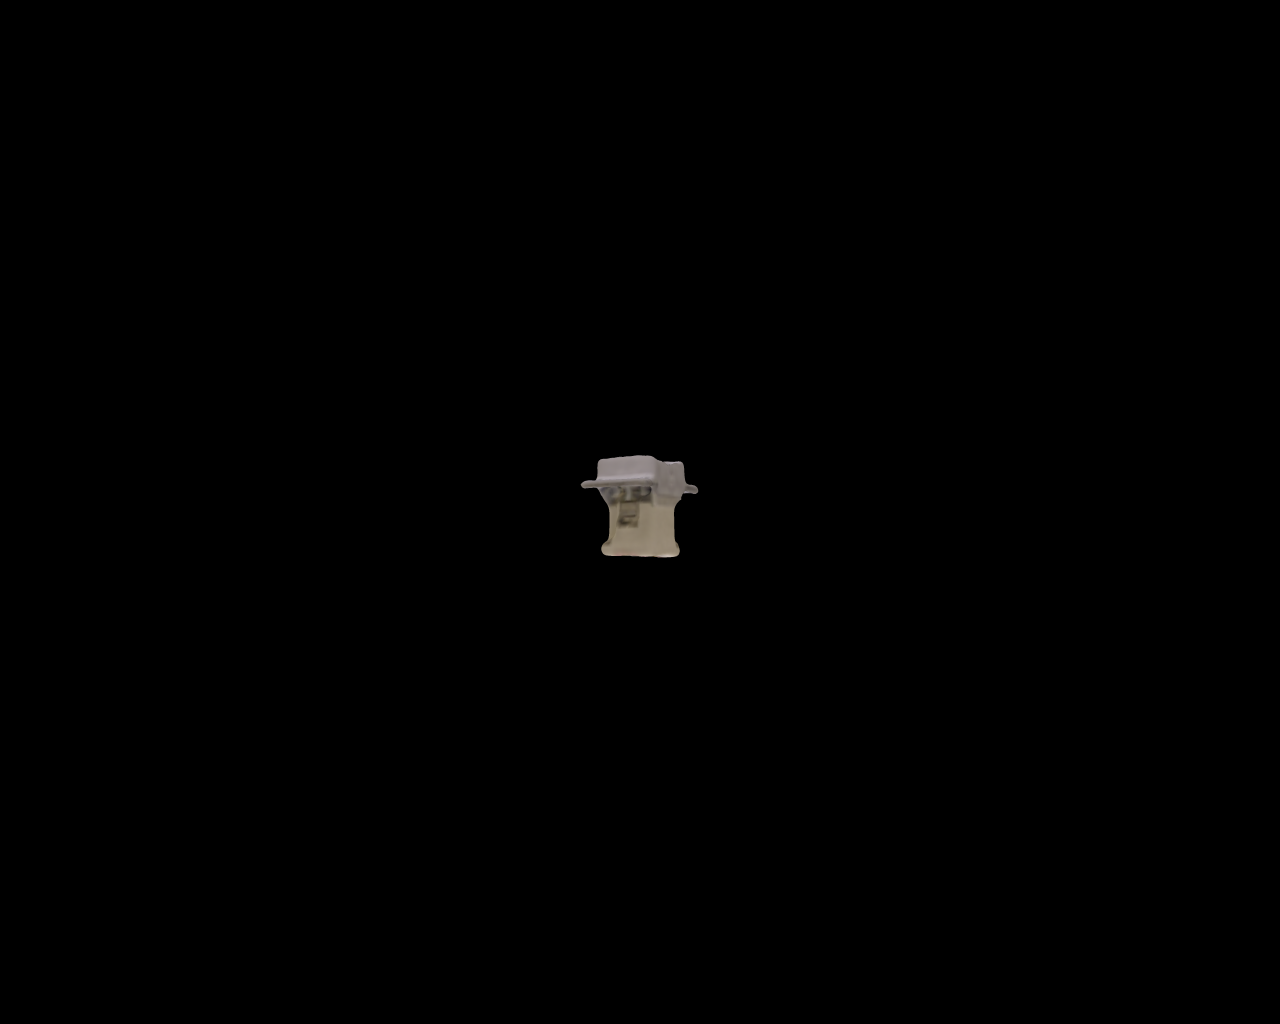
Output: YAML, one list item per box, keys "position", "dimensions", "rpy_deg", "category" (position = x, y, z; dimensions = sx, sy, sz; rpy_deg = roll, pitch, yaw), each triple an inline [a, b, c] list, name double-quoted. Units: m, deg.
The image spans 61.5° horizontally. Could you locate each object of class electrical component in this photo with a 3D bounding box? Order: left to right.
- position: [0.001, -0.003, 0.650]
  dimensions: [0.042, 0.063, 0.081]
  rpy_deg: [-1, -3, 28]
  category: "electrical component"
